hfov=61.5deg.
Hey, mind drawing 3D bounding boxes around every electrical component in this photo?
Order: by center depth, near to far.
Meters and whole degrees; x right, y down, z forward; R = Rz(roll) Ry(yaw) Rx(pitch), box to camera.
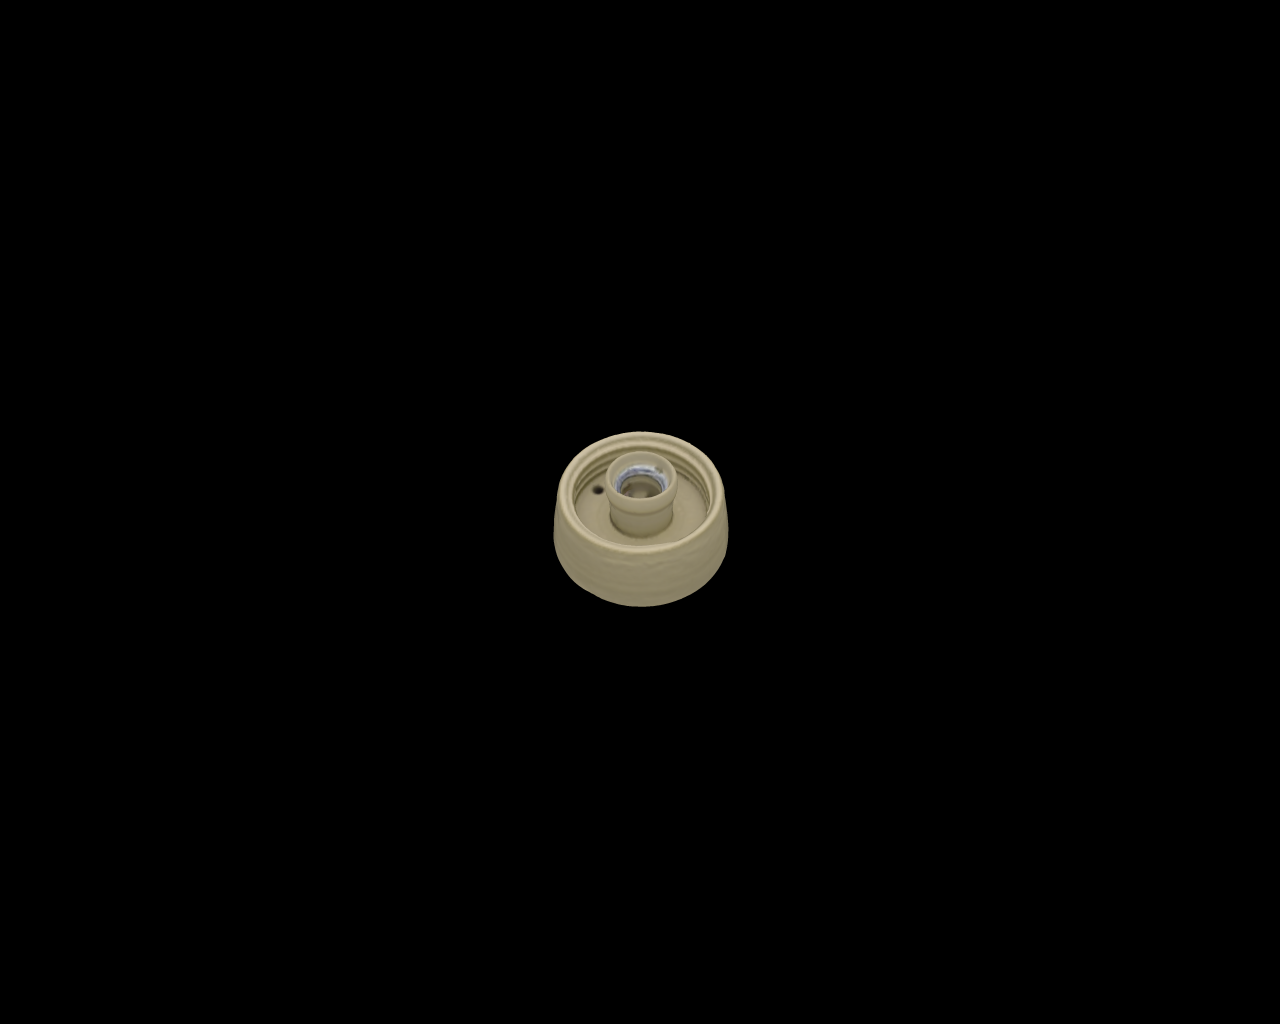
[{"bbox_3d":[0.001,-0.003,0.650,0.108,0.108,0.060,0,-41,0],"label":"electrical component"}]
